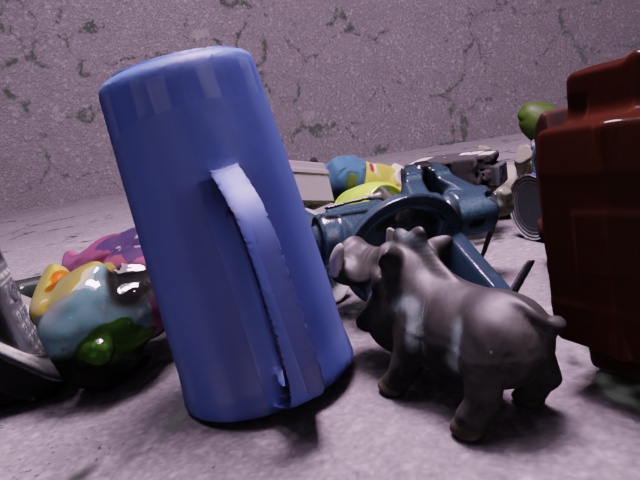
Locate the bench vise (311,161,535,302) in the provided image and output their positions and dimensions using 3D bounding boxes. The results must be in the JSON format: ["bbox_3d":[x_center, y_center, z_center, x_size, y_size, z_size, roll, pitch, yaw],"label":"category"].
[{"bbox_3d":[0.115,0.012,0.503,0.224,0.128,0.241,-1,31,-21],"label":"bench vise"}]

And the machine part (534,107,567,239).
[{"bbox_3d":[0.243,-0.044,0.513,0.056,0.179,0.179,-7,12,15],"label":"machine part"}]

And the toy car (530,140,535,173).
[{"bbox_3d":[0.356,-0.073,0.722,0.109,0.102,0.162,-21,53,-13],"label":"toy car"}]

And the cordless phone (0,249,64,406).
[{"bbox_3d":[-0.282,0.042,0.471,0.089,0.184,0.147,-17,14,-15],"label":"cordless phone"}]

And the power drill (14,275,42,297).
[{"bbox_3d":[-0.307,0.055,0.684,0.207,0.085,0.232,-20,14,-29],"label":"power drill"}]

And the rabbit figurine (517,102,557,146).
[{"bbox_3d":[0.406,-0.162,0.949,0.159,0.170,0.121,-7,12,14],"label":"rabbit figurine"}]

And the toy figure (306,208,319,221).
[{"bbox_3d":[-0.003,-0.002,0.676,0.064,0.057,0.155,6,15,-42],"label":"toy figure"}]

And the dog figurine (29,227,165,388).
[{"bbox_3d":[-0.127,0.031,0.498,0.219,0.108,0.192,-22,18,-6],"label":"dog figurine"}]

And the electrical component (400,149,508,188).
[{"bbox_3d":[0.197,-0.093,0.774,0.134,0.058,0.115,-1,16,33],"label":"electrical component"}]

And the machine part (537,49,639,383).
[{"bbox_3d":[0.236,-0.020,0.340,0.201,0.200,0.087,-15,11,-25],"label":"machine part"}]

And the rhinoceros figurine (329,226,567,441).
[{"bbox_3d":[0.070,0.048,0.365,0.073,0.112,0.190,-17,22,-26],"label":"rhinoceros figurine"}]

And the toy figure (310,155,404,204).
[{"bbox_3d":[0.071,-0.086,0.858,0.180,0.089,0.082,6,55,-5],"label":"toy figure"}]

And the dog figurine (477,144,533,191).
[{"bbox_3d":[0.331,-0.084,0.872,0.190,0.121,0.173,-1,7,-40],"label":"dog figurine"}]
